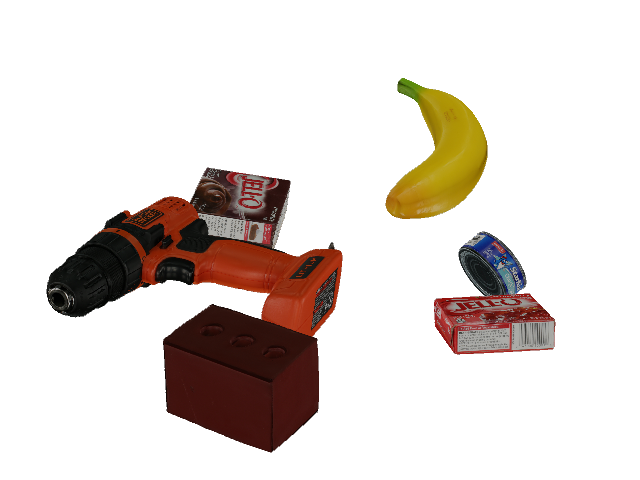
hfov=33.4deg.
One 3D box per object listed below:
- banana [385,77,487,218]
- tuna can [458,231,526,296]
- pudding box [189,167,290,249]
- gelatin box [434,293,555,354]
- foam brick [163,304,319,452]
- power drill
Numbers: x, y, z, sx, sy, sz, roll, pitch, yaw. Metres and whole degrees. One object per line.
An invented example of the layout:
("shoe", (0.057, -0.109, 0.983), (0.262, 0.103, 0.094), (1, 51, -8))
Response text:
("banana", (0.084, -0.061, 0.755), (0.069, 0.037, 0.197), (5, 30, 3))
("tuna can", (0.206, 0.033, 1.286), (0.033, 0.086, 0.086), (-36, 11, -15))
("pudding box", (-0.081, -0.031, 1.069), (0.090, 0.039, 0.113), (8, 29, 2))
("gelatin box", (0.148, 0.070, 0.916), (0.089, 0.030, 0.073), (-2, 15, -5))
("foam brick", (-0.046, 0.080, 0.626), (0.078, 0.051, 0.052), (15, 29, 26))
("power drill", (-0.090, 0.028, 0.813), (0.188, 0.057, 0.184), (17, 27, 16))
